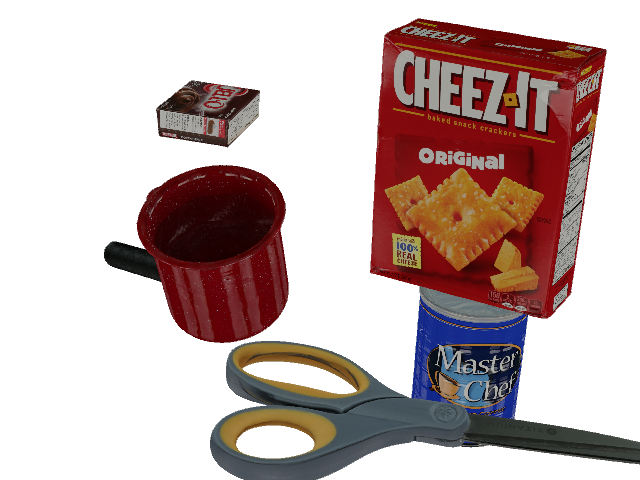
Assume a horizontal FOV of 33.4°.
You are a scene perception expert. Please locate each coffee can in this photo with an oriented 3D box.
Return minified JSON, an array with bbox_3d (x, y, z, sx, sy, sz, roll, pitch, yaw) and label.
[{"bbox_3d":[0.140,0.108,1.009,0.103,0.140,0.103,2,25,-1],"label":"coffee can"}]

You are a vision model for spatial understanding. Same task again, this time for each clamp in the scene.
[{"bbox_3d":[-0.117,0.028,1.033,0.120,0.039,0.172,-18,31,-39],"label":"clamp"}]

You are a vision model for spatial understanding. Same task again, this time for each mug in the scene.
[{"bbox_3d":[-0.073,0.006,0.695,0.117,0.081,0.093,31,56,32],"label":"mug"}]

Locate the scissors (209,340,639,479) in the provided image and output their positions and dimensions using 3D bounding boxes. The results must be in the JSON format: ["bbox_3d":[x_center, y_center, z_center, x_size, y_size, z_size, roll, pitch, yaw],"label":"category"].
[{"bbox_3d":[0.040,0.089,0.461,0.202,0.016,0.096,15,34,23],"label":"scissors"}]

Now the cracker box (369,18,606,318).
[{"bbox_3d":[0.129,-0.058,0.867,0.164,0.214,0.072,16,29,27],"label":"cracker box"}]

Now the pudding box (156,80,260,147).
[{"bbox_3d":[-0.130,-0.150,1.252,0.090,0.039,0.113,9,30,13],"label":"pudding box"}]
